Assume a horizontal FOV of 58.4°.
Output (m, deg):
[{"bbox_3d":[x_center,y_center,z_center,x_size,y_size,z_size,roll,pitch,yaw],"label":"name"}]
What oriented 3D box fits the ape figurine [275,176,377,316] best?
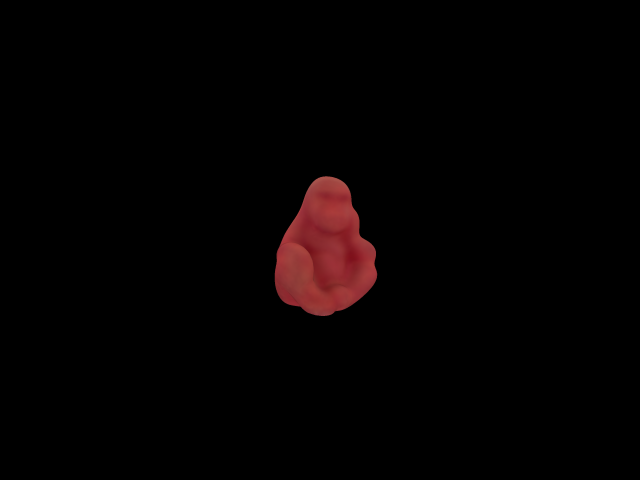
[{"bbox_3d":[0.004,0.001,0.400,0.078,0.092,0.076,-1,2,-19],"label":"ape figurine"}]
